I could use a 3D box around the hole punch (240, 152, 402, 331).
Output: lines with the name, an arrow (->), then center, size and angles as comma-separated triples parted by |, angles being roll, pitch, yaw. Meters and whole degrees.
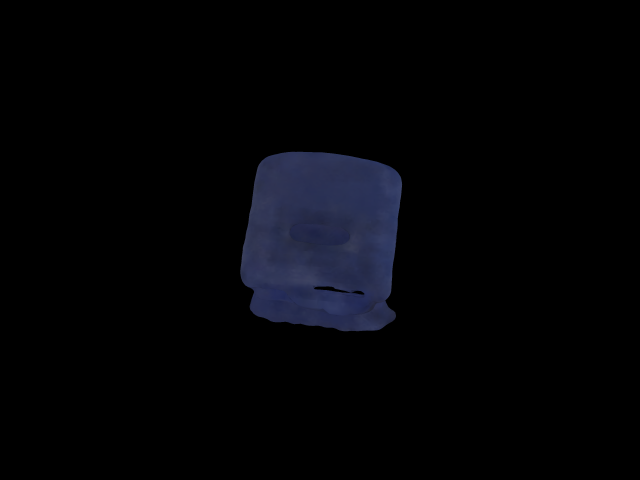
hole punch -> 0.004, 0.001, 0.400 | 0.108, 0.091, 0.101 | 5, 51, 5
